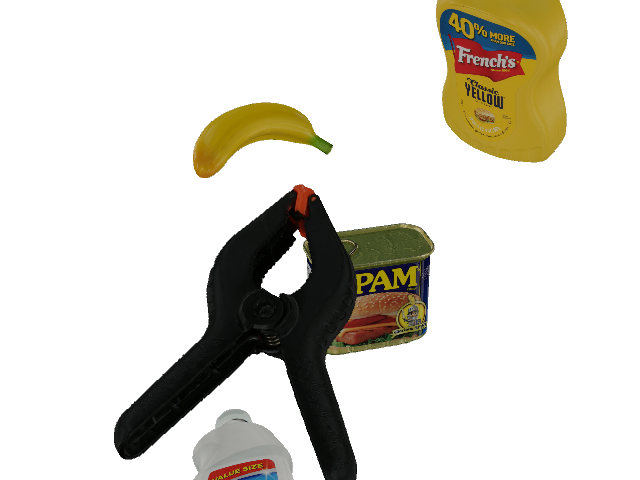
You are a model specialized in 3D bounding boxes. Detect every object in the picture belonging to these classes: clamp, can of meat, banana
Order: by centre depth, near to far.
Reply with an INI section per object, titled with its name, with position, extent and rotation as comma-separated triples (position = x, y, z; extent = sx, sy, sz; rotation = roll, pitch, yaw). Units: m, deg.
[clamp]
position = -0.018, 0.051, 0.544
extent = 0.120, 0.171, 0.039
rotation = 19, -26, 11
[can of meat]
position = 0.039, 0.040, 0.864
extent = 0.102, 0.084, 0.057
rotation = -8, 29, -13
[banana]
position = -0.065, -0.103, 1.042
extent = 0.070, 0.037, 0.197
rotation = 42, 35, 23

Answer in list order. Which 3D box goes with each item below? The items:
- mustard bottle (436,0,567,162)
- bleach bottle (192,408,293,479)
[mustard bottle]
position = 0.130, -0.144, 0.770
extent = 0.096, 0.058, 0.191
rotation = 28, -28, 29
[bleach bottle]
position = -0.063, 0.210, 0.763
extent = 0.102, 0.068, 0.251
rotation = -6, 30, -5
